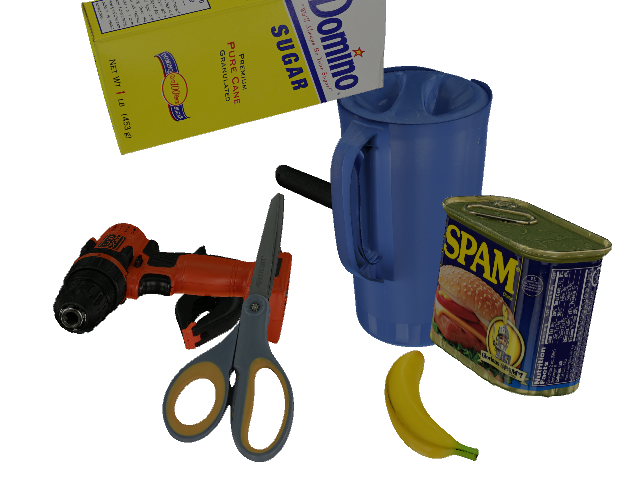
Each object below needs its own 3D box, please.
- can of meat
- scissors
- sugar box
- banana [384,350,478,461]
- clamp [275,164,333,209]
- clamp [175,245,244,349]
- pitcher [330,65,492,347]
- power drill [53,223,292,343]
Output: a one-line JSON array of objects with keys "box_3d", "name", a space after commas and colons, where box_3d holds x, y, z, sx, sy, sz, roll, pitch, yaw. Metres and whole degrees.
[{"box_3d": [0.106, 0.029, 0.590, 0.057, 0.084, 0.102, -3, 19, -26], "name": "can of meat"}, {"box_3d": [-0.063, 0.058, 0.734, 0.096, 0.202, 0.016, -9, -32, 2], "name": "scissors"}, {"box_3d": [-0.048, -0.117, 0.652, 0.176, 0.048, 0.093, -14, -39, -8], "name": "sugar box"}, {"box_3d": [0.102, 0.175, 1.131, 0.069, 0.037, 0.198, 11, 24, -18], "name": "banana"}, {"box_3d": [0.055, -0.036, 1.220, 0.164, 0.210, 0.036, -14, -37, -25], "name": "clamp"}, {"box_3d": [-0.110, 0.063, 1.252, 0.120, 0.039, 0.171, -4, 37, 16], "name": "clamp"}, {"box_3d": [0.077, -0.023, 0.964, 0.149, 0.243, 0.145, -5, 30, -5], "name": "pitcher"}, {"box_3d": [-0.122, 0.040, 0.920, 0.187, 0.057, 0.184, 10, 21, 1], "name": "power drill"}]
